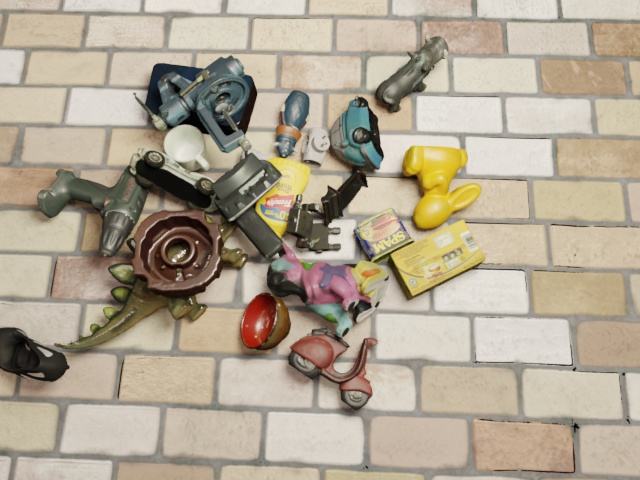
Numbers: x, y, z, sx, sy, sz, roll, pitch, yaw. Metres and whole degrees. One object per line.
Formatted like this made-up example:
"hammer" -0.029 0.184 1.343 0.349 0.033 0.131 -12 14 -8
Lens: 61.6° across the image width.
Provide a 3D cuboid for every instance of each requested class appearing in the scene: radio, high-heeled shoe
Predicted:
"radio" -0.265 -0.309 1.197 0.230 0.073 0.131 9 76 5
"high-heeled shoe" -0.594 0.213 1.026 0.249 0.145 0.086 15 75 4

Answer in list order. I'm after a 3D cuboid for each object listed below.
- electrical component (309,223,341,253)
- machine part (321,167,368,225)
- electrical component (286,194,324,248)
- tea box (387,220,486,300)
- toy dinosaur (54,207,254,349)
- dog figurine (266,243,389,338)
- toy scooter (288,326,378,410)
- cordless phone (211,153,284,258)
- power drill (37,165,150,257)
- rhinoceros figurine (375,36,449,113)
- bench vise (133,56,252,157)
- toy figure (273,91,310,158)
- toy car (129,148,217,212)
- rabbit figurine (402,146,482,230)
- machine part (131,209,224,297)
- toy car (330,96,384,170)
"electrical component" -0.002 -0.003 1.132 0.094 0.021 0.063 0 75 1
"machine part" 0.050 -0.098 1.128 0.039 0.084 0.139 22 53 34
"electrical component" -0.029 -0.034 1.097 0.045 0.078 0.102 4 73 27
"tea box" 0.234 0.041 1.090 0.170 0.068 0.098 -24 75 -4
"toy dinosaur" -0.310 0.076 1.082 0.199 0.105 0.471 39 72 16
"dog figurine" 0.003 0.074 1.067 0.219 0.108 0.191 35 47 26
"toy scooter" 0.038 0.227 1.043 0.184 0.075 0.135 32 78 6
"cordless phone" -0.114 -0.067 1.064 0.146 0.088 0.184 -40 74 -6
"power drill" -0.466 -0.072 1.105 0.207 0.085 0.232 6 52 15
"rhinoceros figurine" 0.200 -0.369 1.181 0.190 0.112 0.073 -42 76 -1
"bench vise" -0.224 -0.257 1.082 0.224 0.128 0.241 -31 70 -9
"toy figure" -0.062 -0.251 1.184 0.064 0.057 0.154 14 81 11
"toy car" -0.297 -0.122 1.116 0.201 0.073 0.056 28 39 -14
"rabbit figurine" 0.244 -0.106 1.123 0.162 0.122 0.173 6 89 -6
"machine part" -0.266 0.025 1.017 0.179 0.056 0.179 0 66 -1
"toy car" 0.072 -0.222 1.151 0.103 0.109 0.161 -16 65 21
